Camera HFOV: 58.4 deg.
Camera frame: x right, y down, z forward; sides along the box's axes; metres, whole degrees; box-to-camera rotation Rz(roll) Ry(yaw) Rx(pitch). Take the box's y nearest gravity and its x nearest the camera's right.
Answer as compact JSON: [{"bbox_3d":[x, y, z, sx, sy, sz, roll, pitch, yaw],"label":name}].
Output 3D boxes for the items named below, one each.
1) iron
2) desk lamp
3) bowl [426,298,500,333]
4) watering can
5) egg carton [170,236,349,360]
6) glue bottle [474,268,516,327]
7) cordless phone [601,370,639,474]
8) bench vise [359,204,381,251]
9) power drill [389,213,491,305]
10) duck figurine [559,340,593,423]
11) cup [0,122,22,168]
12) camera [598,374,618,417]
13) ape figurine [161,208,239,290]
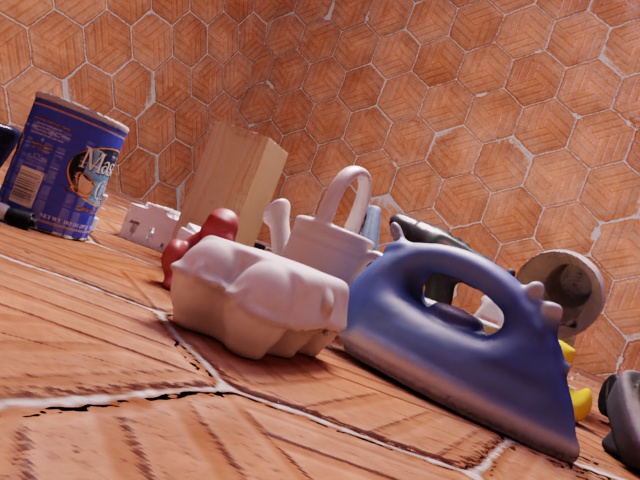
[{"bbox_3d":[0.132,0.075,0.527,0.257,0.141,0.119,20,-1,41],"label":"iron"},{"bbox_3d":[0.351,0.125,0.858,0.117,0.213,0.204,20,-1,31],"label":"desk lamp"},{"bbox_3d":[0.187,0.138,0.886,0.167,0.075,0.167,21,-1,1],"label":"bowl"},{"bbox_3d":[0.005,0.002,0.674,0.172,0.194,0.101,20,-1,7],"label":"watering can"},{"bbox_3d":[-0.042,0.047,0.446,0.107,0.069,0.151,20,-1,23],"label":"egg carton"},{"bbox_3d":[0.302,0.131,0.993,0.077,0.173,0.037,20,-1,35],"label":"glue bottle"},{"bbox_3d":[0.356,0.137,0.527,0.147,0.185,0.094,21,-1,-6],"label":"cordless phone"},{"bbox_3d":[0.100,0.032,1.154,0.206,0.220,0.122,20,-1,37],"label":"bench vise"},{"bbox_3d":[0.203,0.076,1.067,0.229,0.208,0.076,20,-1,22],"label":"power drill"},{"bbox_3d":[0.284,0.165,0.700,0.104,0.086,0.078,20,-1,37],"label":"duck figurine"},{"bbox_3d":[-0.410,-0.102,0.638,0.118,0.095,0.091,21,-1,-23],"label":"cup"},{"bbox_3d":[0.464,0.227,0.798,0.136,0.101,0.143,20,-1,9],"label":"camera"},{"bbox_3d":[-0.111,0.011,0.574,0.077,0.092,0.076,20,-1,11],"label":"ape figurine"}]
